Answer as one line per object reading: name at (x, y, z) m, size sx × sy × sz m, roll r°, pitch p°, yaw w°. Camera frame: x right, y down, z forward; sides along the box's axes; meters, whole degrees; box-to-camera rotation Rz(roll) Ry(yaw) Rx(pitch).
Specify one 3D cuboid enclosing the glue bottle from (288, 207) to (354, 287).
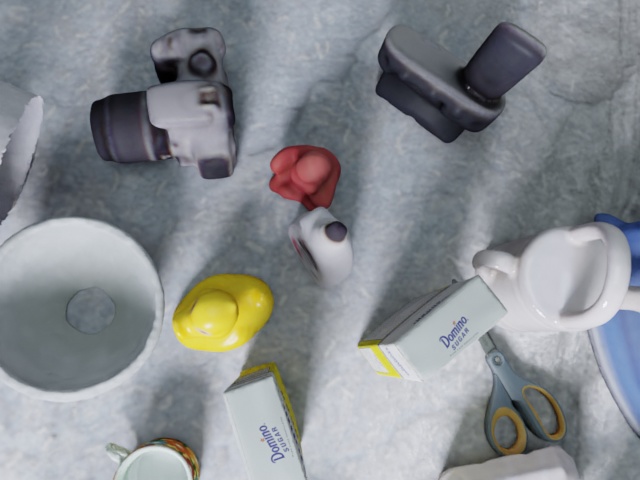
glue bottle at (0.005, 0.002, 0.533) m, size 0.037 × 0.173 × 0.078 m, roll -35°, pitch 86°, yaw -10°

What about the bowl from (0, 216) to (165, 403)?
bowl at (-0.228, 0.065, 0.544) m, size 0.167 × 0.074 × 0.167 m, roll 1°, pitch 81°, yaw -7°

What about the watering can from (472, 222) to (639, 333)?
watering can at (0.238, 0.037, 0.546) m, size 0.173 × 0.194 × 0.101 m, roll -7°, pitch 82°, yaw -8°

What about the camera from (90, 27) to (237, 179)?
camera at (-0.155, -0.134, 0.570) m, size 0.137 × 0.100 × 0.143 m, roll -8°, pitch 82°, yaw -8°

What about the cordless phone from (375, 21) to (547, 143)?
cordless phone at (0.138, -0.185, 0.572) m, size 0.147 × 0.185 × 0.094 m, roll 30°, pitch 79°, yaw -1°

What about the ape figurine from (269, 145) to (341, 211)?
ape figurine at (-0.011, -0.068, 0.583) m, size 0.076 × 0.092 × 0.078 m, roll -25°, pitch 85°, yaw -10°

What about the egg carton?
egg carton at (0.190, 0.269, 0.568) m, size 0.150 × 0.069 × 0.107 m, roll -10°, pitch 83°, yaw -8°

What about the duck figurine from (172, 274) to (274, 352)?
duck figurine at (-0.095, 0.069, 0.554) m, size 0.104 × 0.086 × 0.077 m, roll -21°, pitch 84°, yaw -10°

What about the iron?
iron at (0.361, 0.089, 0.580) m, size 0.119 × 0.141 × 0.258 m, roll -4°, pitch 82°, yaw -7°

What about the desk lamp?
desk lamp at (-0.325, -0.078, 0.483) m, size 0.203 × 0.213 × 0.118 m, roll 17°, pitch 80°, yaw -4°
